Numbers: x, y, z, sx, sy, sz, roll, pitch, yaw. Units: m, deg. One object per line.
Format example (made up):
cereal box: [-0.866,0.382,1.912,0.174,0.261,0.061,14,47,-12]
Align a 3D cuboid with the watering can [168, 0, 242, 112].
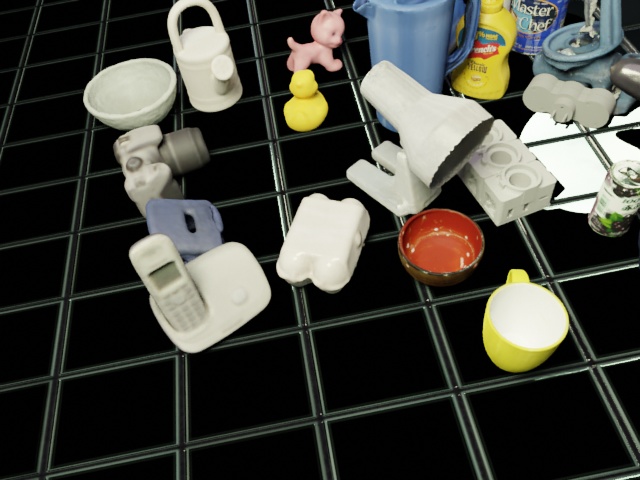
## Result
watering can: [-0.199,-0.328,1.002,0.172,0.194,0.101,28,61,25]

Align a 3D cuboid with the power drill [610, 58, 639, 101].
power drill: [0.476,-0.127,0.751,0.229,0.209,0.076,17,57,20]

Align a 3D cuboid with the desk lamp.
desk lamp: [0.127,-0.132,0.796,0.118,0.214,0.202,-39,57,-21]

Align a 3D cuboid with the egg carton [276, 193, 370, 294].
egg carton: [0.007,0.003,0.799,0.107,0.069,0.150,9,54,14]

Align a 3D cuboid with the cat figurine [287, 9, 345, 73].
cat figurine: [-0.004,-0.371,1.059,0.128,0.118,0.067,-25,53,-12]

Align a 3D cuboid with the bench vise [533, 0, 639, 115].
bench vise: [0.453,-0.322,0.897,0.207,0.220,0.121,16,56,19]

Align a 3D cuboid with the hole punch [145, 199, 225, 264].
hole punch: [-0.190,-0.013,0.823,0.101,0.091,0.108,-19,52,-7]

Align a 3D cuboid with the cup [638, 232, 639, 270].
cup: [0.431,0.021,0.714,0.118,0.095,0.091,-38,57,-21]

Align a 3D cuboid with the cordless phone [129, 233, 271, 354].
cordless phone: [-0.148,0.044,0.714,0.148,0.185,0.094,-35,56,-18]

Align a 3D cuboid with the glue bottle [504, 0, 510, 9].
glue bottle: [0.375,-0.501,1.075,0.078,0.173,0.037,-19,52,-7]

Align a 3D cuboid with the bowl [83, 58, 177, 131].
bowl: [-0.331,-0.250,1.034,0.167,0.075,0.167,-3,52,5]

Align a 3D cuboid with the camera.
camera: [-0.246,-0.128,0.913,0.137,0.101,0.143,-21,53,-9]

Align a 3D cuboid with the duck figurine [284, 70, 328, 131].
duck figurine: [-0.028,-0.247,0.986,0.077,0.086,0.104,4,53,11]

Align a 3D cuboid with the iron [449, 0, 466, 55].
iron: [0.181,-0.397,1.039,0.118,0.142,0.259,21,58,22]
